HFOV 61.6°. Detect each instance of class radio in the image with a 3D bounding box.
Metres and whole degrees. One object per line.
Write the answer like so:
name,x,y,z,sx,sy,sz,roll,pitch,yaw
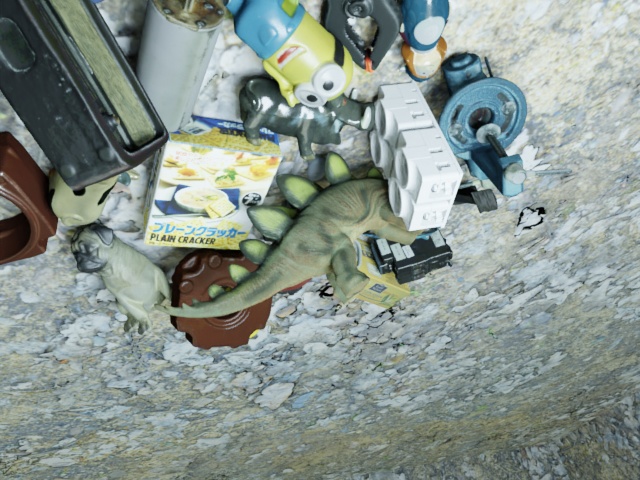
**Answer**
radio,-0.247,-0.169,0.516,0.073,0.131,0.229,-22,114,13

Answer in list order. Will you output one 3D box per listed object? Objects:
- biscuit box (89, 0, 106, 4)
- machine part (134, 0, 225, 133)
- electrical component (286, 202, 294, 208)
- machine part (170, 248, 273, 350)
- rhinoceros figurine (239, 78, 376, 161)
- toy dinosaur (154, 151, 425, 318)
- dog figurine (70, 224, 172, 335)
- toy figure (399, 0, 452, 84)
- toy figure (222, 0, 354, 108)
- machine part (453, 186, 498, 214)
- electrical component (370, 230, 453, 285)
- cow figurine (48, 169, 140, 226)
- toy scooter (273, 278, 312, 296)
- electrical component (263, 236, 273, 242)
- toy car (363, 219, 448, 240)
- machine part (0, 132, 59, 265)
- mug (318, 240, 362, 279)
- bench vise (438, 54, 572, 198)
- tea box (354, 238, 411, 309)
biscuit box,-0.147,-0.299,0.508,0.203,0.063,0.059,-22,142,8
machine part,-0.163,-0.199,0.596,0.079,0.079,0.243,4,152,-24
electrical component,-0.039,-0.014,0.886,0.048,0.075,0.119,5,113,-25
machine part,-0.160,0.097,0.884,0.179,0.056,0.179,-7,106,-27
rhinoceros figurine,-0.018,-0.173,0.723,0.190,0.073,0.112,5,129,-23
toy dinosaur,-0.002,-0.002,0.773,0.471,0.199,0.105,-38,167,-28
dog figurine,-0.336,0.050,0.904,0.190,0.121,0.172,52,148,-18
toy figure,0.129,-0.254,0.676,0.064,0.058,0.154,11,150,17
toy figure,-0.034,-0.231,0.612,0.180,0.089,0.082,40,155,-24
machine part,0.249,-0.073,0.912,0.084,0.139,0.039,-2,101,-11
electrical component,0.164,0.015,0.994,0.134,0.115,0.058,-16,140,1
cow figurine,-0.292,-0.089,0.683,0.085,0.127,0.195,11,139,-36
toy scooter,-0.098,0.069,0.990,0.184,0.075,0.135,4,122,-23
electrical component,-0.073,-0.019,0.943,0.094,0.021,0.063,7,139,-28
toy car,0.134,-0.044,0.920,0.162,0.109,0.102,-9,161,6
machine part,-0.471,-0.047,0.708,0.201,0.087,0.201,-14,145,-3
mug,0.021,0.011,0.935,0.109,0.107,0.081,3,168,-12
bench vise,0.229,-0.129,0.739,0.129,0.241,0.223,-12,128,2
tea box,0.091,0.062,1.047,0.068,0.098,0.169,-38,137,28
